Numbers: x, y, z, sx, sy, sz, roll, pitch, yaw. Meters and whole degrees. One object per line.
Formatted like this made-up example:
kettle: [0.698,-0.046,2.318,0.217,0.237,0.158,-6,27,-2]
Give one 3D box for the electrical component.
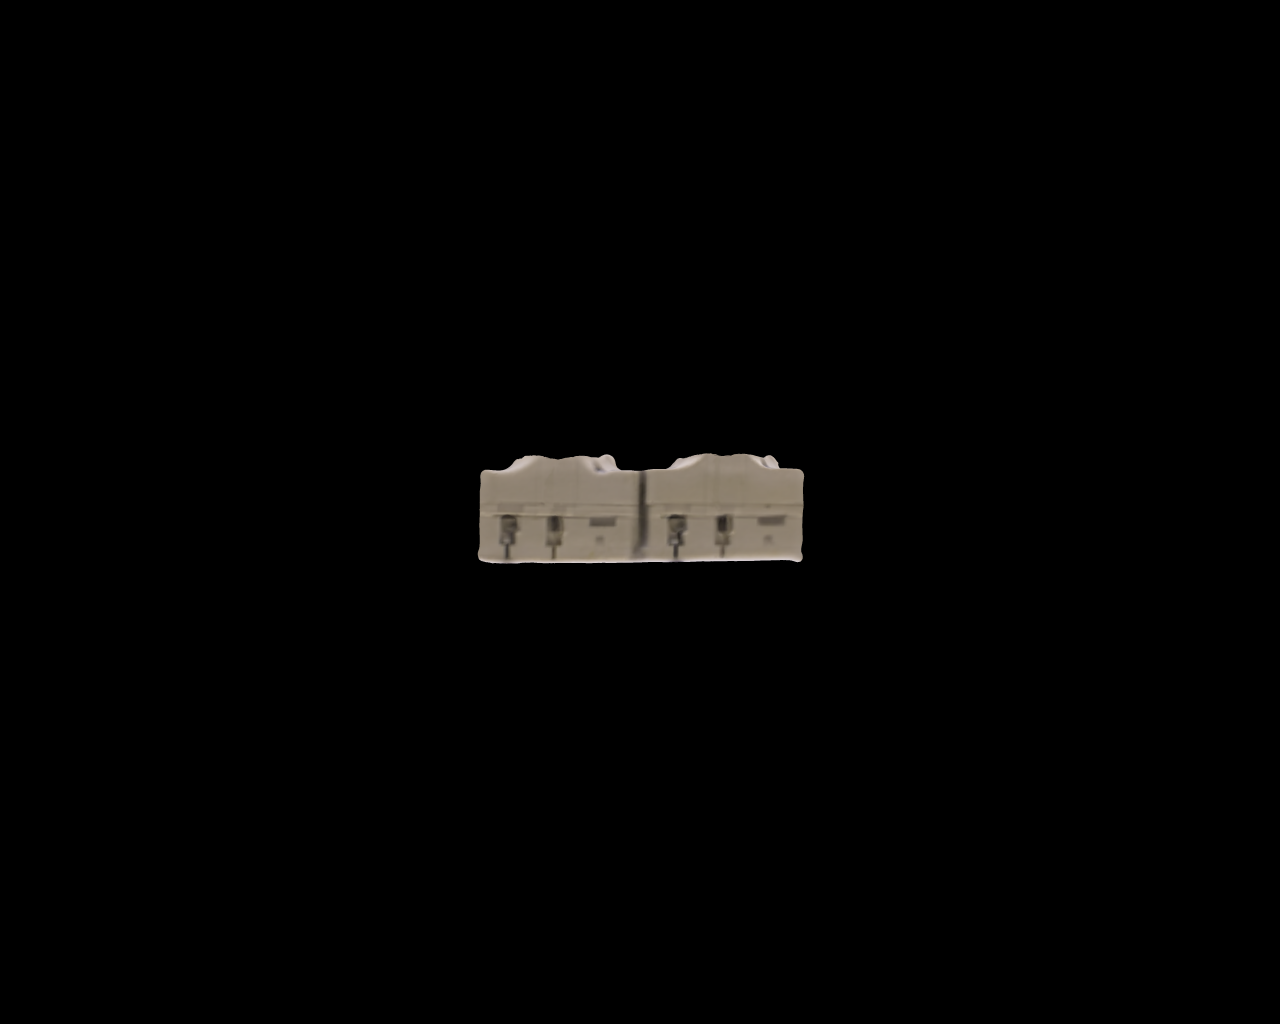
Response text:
electrical component: [0.001,-0.003,0.650,0.186,0.060,0.105,0,0,0]
